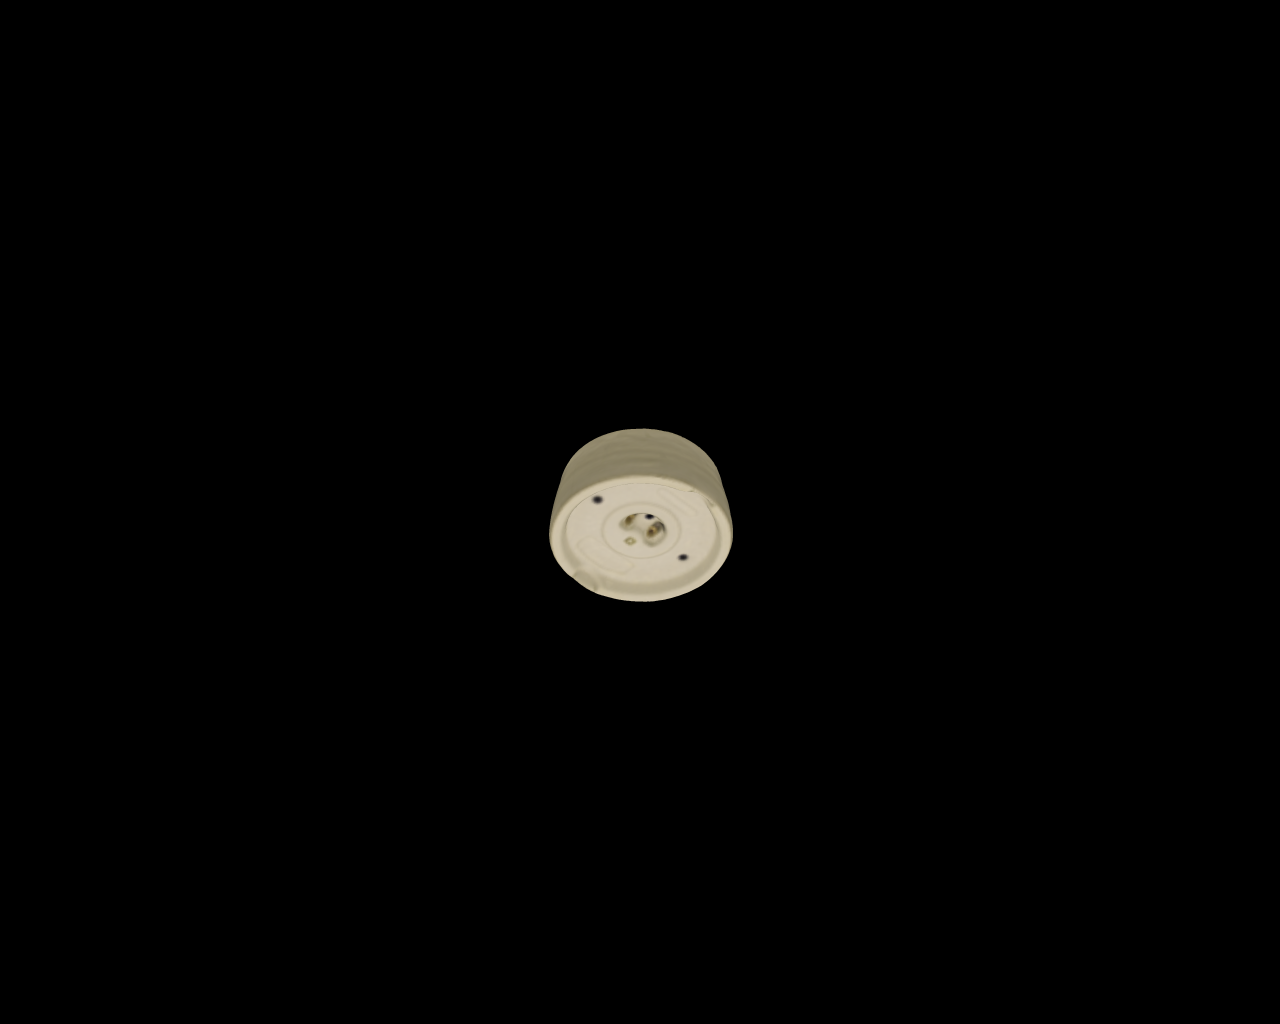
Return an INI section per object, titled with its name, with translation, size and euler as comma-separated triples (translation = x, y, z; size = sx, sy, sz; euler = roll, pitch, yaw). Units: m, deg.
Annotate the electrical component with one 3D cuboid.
[electrical component]
translation = 0.001, -0.003, 0.650
size = 0.108, 0.108, 0.060
euler = 0, 44, 0
